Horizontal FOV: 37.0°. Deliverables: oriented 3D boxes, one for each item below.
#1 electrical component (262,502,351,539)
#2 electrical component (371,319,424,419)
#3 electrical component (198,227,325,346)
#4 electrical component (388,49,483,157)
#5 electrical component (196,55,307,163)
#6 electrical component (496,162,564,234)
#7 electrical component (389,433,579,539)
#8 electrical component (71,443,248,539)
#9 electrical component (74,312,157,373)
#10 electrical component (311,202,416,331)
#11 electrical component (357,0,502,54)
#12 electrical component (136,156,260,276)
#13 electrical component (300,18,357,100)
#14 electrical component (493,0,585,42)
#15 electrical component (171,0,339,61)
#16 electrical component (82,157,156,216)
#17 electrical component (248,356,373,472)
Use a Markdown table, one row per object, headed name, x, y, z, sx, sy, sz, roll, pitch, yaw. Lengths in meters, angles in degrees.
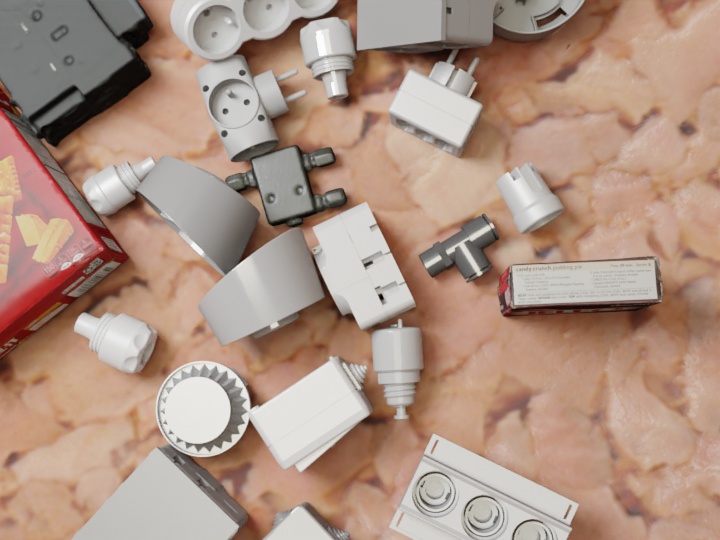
| name | x | y | z | sx | sy | sz | roll | pitch | yaw |
| --- | --- | --- | --- | --- | --- | --- | --- | --- | --- |
| electrical component | -0.045 | 0.242 | 0.842 | 0.100 | 0.048 | 0.099 | -45 | 85 | -1 |
| electrical component | 0.031 | 0.079 | 0.855 | 0.040 | 0.040 | 0.078 | -3 | 86 | 3 |
| electrical component | -0.077 | 0.016 | 0.838 | 0.099 | 0.099 | 0.064 | -26 | 91 | 1 |
| electrical component | 0.069 | -0.142 | 0.866 | 0.066 | 0.047 | 0.076 | 27 | 88 | 5 |
| electrical component | -0.083 | -0.138 | 0.875 | 0.079 | 0.044 | 0.077 | -23 | 85 | 1 |
| electrical component | 0.135 | -0.058 | 0.860 | 0.040 | 0.040 | 0.046 | -30 | 79 | 1 |
| electrical component | 0.095 | 0.187 | 0.831 | 0.121 | 0.063 | 0.078 | 25 | 87 | 5 |
| electrical component | -0.172 | 0.221 | 0.844 | 0.089 | 0.061 | 0.150 | 43 | 89 | 5 |
| electrical component | -0.199 | 0.055 | 0.868 | 0.062 | 0.043 | 0.043 | 24 | 87 | 6 |
| electrical component | 0.000 | 0.000 | 0.857 | 0.056 | 0.050 | 0.089 | -26 | 85 | 1 |
| electrical component | 0.054 | -0.265 | 0.830 | 0.060 | 0.105 | 0.186 | -4 | 98 | -35 |
| electrical component | -0.129 | -0.043 | 0.846 | 0.099 | 0.099 | 0.064 | 29 | 81 | 5 |
| electrical component | -0.024 | -0.170 | 0.875 | 0.043 | 0.043 | 0.062 | -11 | 87 | 2 |
| electrical component | 0.134 | -0.235 | 0.860 | 0.099 | 0.064 | 0.099 | 0 | 85 | 1 |
| electrical component | -0.089 | -0.223 | 0.875 | 0.138 | 0.073 | 0.052 | -27 | 127 | -13 |
| electrical component | -0.194 | -0.072 | 0.882 | 0.061 | 0.035 | 0.035 | -33 | 85 | -2 |
| electrical component | -0.030 | 0.110 | 0.845 | 0.096 | 0.061 | 0.061 | -33 | 85 | 0 |
